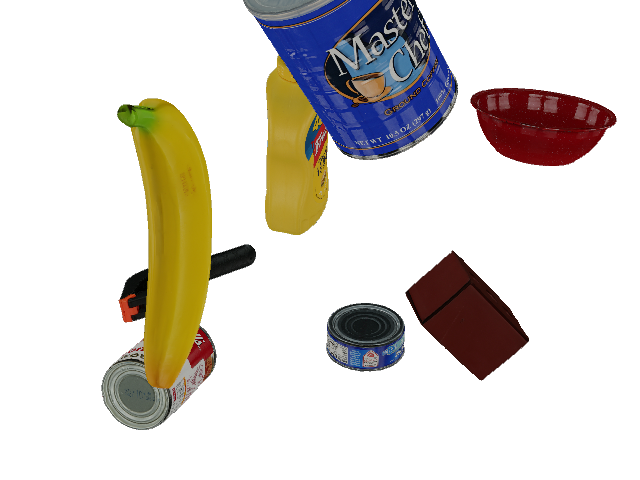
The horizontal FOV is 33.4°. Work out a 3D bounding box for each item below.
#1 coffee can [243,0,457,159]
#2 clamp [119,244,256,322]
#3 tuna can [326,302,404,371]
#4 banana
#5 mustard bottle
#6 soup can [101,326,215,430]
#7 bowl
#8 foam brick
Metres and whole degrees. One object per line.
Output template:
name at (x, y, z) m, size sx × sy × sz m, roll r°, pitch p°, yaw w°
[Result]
coffee can at (0.024, -0.141, 0.753) m, size 0.103 × 0.102 × 0.140 m, roll 0°, pitch -39°, yaw 36°
clamp at (-0.154, 0.040, 1.203) m, size 0.120 × 0.039 × 0.171 m, roll -2°, pitch 28°, yaw 30°
tuna can at (0.049, 0.103, 1.158) m, size 0.086 × 0.034 × 0.086 m, roll 0°, pitch 30°, yaw 0°
banana at (-0.090, -0.006, 0.616) m, size 0.037 × 0.198 × 0.069 m, roll 18°, pitch 40°, yaw 25°
mustard bottle at (-0.020, -0.104, 0.985) m, size 0.058 × 0.192 × 0.096 m, roll 13°, pitch 43°, yaw 11°
soup can at (-0.144, 0.119, 0.959) m, size 0.069 × 0.068 × 0.102 m, roll 0°, pitch 17°, yaw 18°
bowl at (0.245, -0.124, 1.197) m, size 0.162 × 0.055 × 0.162 m, roll 4°, pitch 23°, yaw -2°
foam brick at (0.113, 0.059, 0.824) m, size 0.078 × 0.051 × 0.053 m, roll 43°, pitch 12°, yaw -26°
